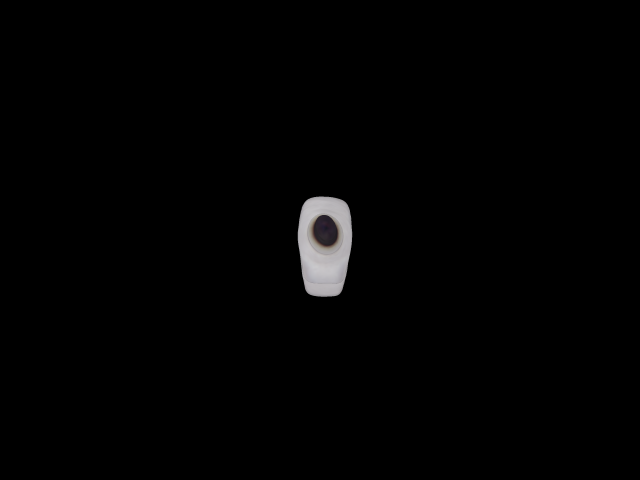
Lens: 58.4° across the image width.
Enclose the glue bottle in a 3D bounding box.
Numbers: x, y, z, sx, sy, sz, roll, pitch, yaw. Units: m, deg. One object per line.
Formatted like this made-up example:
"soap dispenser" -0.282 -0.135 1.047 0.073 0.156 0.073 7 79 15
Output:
"glue bottle" 0.004 0.001 0.400 0.037 0.173 0.078 0 85 1
